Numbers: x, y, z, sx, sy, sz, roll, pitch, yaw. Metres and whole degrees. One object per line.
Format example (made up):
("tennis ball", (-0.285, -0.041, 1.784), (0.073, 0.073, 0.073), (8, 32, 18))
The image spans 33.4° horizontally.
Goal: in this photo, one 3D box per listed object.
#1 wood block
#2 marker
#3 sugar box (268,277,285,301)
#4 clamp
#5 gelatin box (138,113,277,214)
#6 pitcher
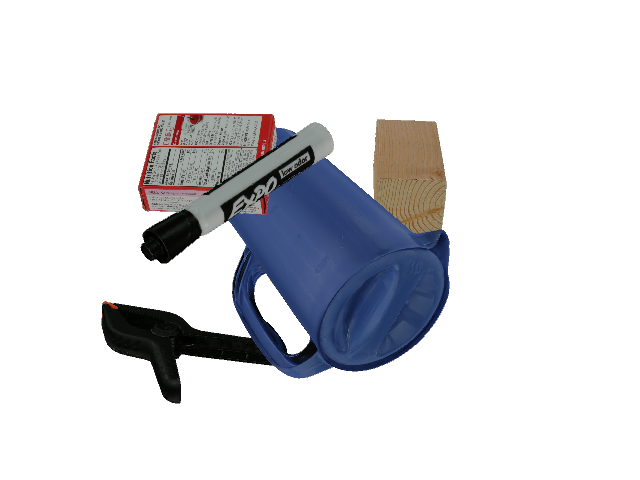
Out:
("wood block", (0.122, -0.090, 1.498), (0.091, 0.090, 0.206), (3, 29, 0))
("marker", (-0.040, -0.024, 0.529), (0.120, 0.020, 0.020), (-36, 21, -33))
("sugar box", (-0.033, -0.017, 1.291), (0.048, 0.176, 0.093), (-10, 25, -18))
("clamp", (-0.164, 0.111, 1.119), (0.210, 0.036, 0.164), (17, 19, 29))
("gelatin box", (-0.078, -0.055, 0.755), (0.089, 0.073, 0.030), (1, -38, 6))
("pitcher", (-0.009, 0.005, 0.982), (0.149, 0.145, 0.243), (-10, 39, -31))
